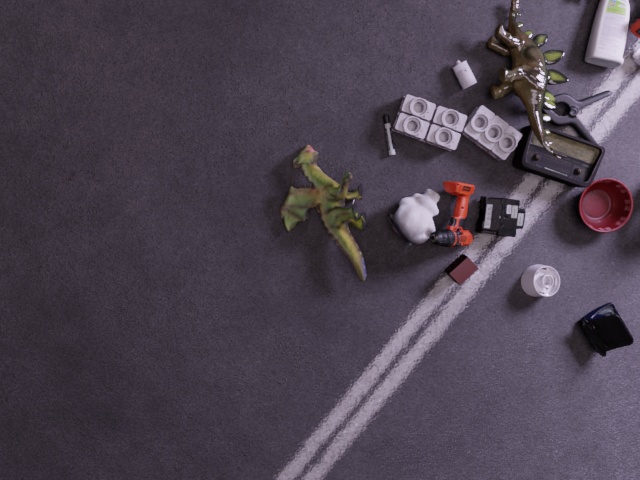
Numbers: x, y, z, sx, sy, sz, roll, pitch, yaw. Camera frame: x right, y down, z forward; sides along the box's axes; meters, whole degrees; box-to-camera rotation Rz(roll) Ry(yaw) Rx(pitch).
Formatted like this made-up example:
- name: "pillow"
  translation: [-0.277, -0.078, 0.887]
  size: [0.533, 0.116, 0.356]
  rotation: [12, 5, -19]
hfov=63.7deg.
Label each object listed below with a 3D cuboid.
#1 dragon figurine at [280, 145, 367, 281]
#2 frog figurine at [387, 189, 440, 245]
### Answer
- name: "dragon figurine"
  translation: [0.005, -0.076, 1.503]
  size: [0.242, 0.123, 0.409]
  rotation: [-4, 94, 16]
- name: "frog figurine"
  translation: [0.287, -0.070, 1.487]
  size: [0.158, 0.122, 0.138]
  rotation: [-40, 77, 14]
